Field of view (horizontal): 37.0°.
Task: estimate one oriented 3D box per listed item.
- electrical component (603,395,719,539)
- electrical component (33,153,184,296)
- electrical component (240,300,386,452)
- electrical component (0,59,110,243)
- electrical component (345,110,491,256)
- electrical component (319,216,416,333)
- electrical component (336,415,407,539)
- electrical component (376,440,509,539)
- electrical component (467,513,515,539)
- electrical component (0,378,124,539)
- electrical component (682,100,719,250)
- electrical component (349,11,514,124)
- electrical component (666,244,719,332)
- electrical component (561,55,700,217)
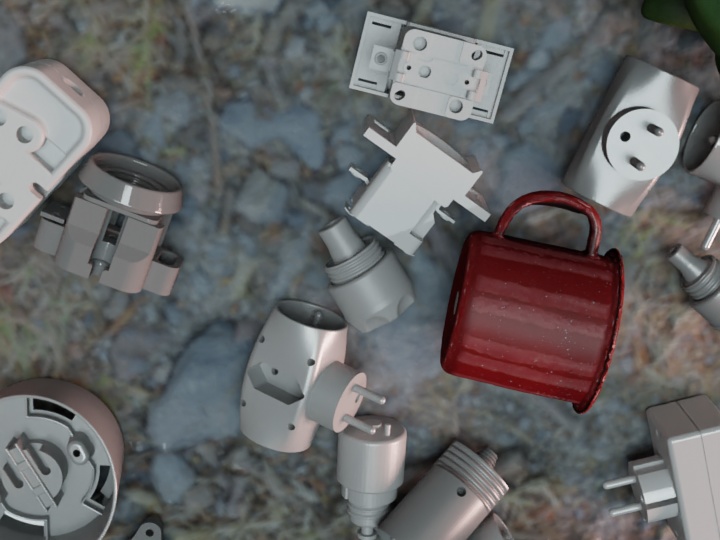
[{"bbox_3d":[0.184,0.128,0.641,0.076,0.047,0.083,-14,106,3],"label":"electrical component"},{"bbox_3d":[-0.130,-0.028,0.584,0.078,0.058,0.057,21,107,-6],"label":"electrical component"},{"bbox_3d":[-0.023,0.067,0.612,0.079,0.043,0.077,23,106,21],"label":"electrical component"},{"bbox_3d":[-0.181,-0.064,0.571,0.054,0.059,0.095,43,101,-12],"label":"electrical component"},{"bbox_3d":[0.029,-0.046,0.591,0.081,0.042,0.063,34,106,-10],"label":"electrical component"},{"bbox_3d":[0.000,0.000,0.602,0.043,0.043,0.062,-30,104,7],"label":"electrical component"},{"bbox_3d":[0.006,0.123,0.639,0.040,0.040,0.078,2,106,-2],"label":"electrical component"},{"bbox_3d":[0.052,0.137,0.636,0.081,0.043,0.043,-45,104,-18],"label":"electrical component"},{"bbox_3d":[0.070,0.201,0.660,0.077,0.044,0.079,-32,105,8],"label":"electrical component"},{"bbox_3d":[-0.185,0.114,0.619,0.099,0.064,0.099,0,106,-1],"label":"electrical component"},{"bbox_3d":[0.216,-0.043,0.594,0.077,0.044,0.079,21,104,-7],"label":"electrical component"},{"bbox_3d":[0.038,-0.104,0.563,0.081,0.063,0.042,13,106,-5],"label":"electrical component"},{"bbox_3d":[0.201,0.008,0.614,0.061,0.035,0.035,40,101,-9],"label":"electrical component"},{"bbox_3d":[0.145,-0.068,0.568,0.043,0.079,0.077,25,104,-3],"label":"electrical component"}]
